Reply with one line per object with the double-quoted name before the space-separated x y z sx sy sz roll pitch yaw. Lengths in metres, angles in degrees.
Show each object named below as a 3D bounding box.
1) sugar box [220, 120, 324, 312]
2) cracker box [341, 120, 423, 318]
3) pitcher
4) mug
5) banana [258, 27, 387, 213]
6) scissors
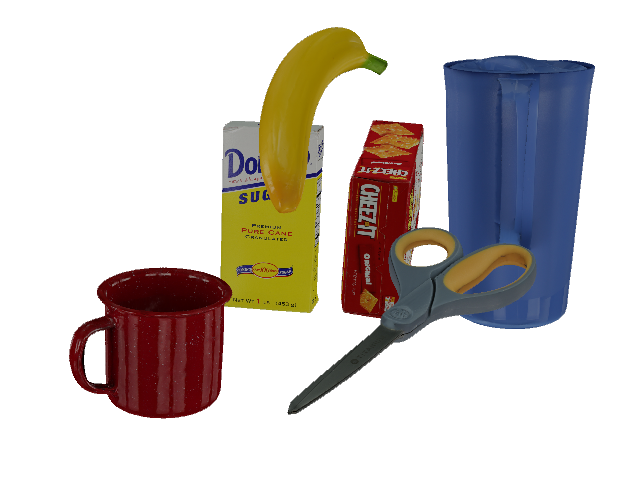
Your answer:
"sugar box" -0.047 -0.023 1.017 0.093 0.176 0.048 3 15 8
"cracker box" 0.073 -0.030 1.224 0.072 0.164 0.213 6 23 8
"pitcher" 0.175 -0.044 0.974 0.149 0.243 0.145 -11 18 -34
"mug" -0.119 0.074 0.743 0.117 0.081 0.093 -11 23 -38
"banana" -0.006 -0.102 0.775 0.069 0.197 0.037 38 -41 -8
"scissors" 0.037 0.036 0.606 0.201 0.016 0.096 -21 35 -31
